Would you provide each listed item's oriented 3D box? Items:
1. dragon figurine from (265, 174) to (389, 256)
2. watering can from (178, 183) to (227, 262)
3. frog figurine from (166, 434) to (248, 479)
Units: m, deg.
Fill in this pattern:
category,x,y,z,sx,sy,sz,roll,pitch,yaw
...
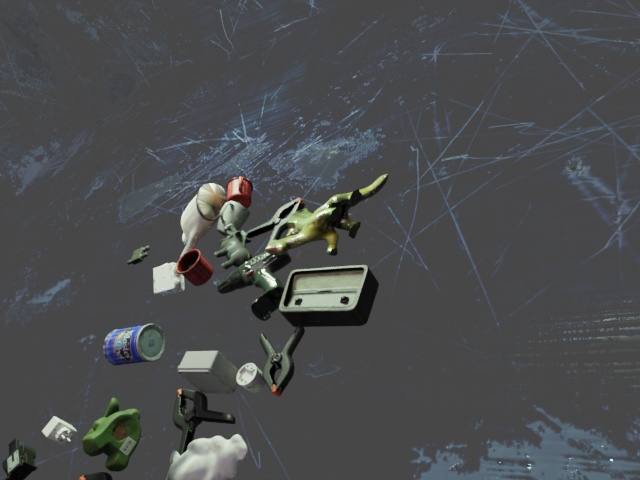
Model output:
category,x,y,z,sx,sy,sz,roll,pitch,yaw
dragon figurine,0.004,-0.073,1.454,0.243,0.120,0.417,5,37,42
watering can,-0.408,-0.050,1.726,0.220,0.103,0.356,-42,34,40
frog figurine,-0.223,0.472,1.047,0.159,0.121,0.139,-22,72,4
